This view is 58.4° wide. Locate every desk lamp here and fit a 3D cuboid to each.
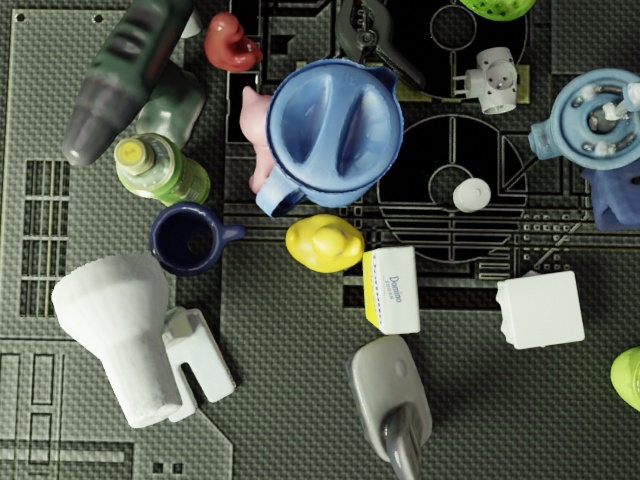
[{"bbox_3d":[-0.195,0.122,0.666,0.118,0.213,0.203,-28,87,-1],"label":"desk lamp"}]

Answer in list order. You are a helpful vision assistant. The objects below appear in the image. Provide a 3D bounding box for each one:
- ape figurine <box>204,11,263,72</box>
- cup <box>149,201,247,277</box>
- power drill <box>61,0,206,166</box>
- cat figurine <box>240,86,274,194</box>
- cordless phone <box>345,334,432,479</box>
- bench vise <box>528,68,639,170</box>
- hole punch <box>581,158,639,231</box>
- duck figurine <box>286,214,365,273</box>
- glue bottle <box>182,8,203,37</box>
[{"bbox_3d":[-0.118,-0.264,0.747,0.076,0.092,0.078,-7,87,1],"label":"ape figurine"},{"bbox_3d":[-0.147,-0.001,0.731,0.117,0.095,0.092,-10,87,0],"label":"cup"},{"bbox_3d":[-0.208,-0.177,0.685,0.075,0.208,0.230,22,87,2],"label":"power drill"},{"bbox_3d":[-0.066,-0.125,0.726,0.067,0.117,0.128,-3,87,1],"label":"cat figurine"},{"bbox_3d":[0.086,0.194,0.672,0.094,0.185,0.147,-21,87,0],"label":"cordless phone"},{"bbox_3d":[0.373,-0.165,0.671,0.207,0.219,0.121,-30,87,-1],"label":"bench vise"},{"bbox_3d":[0.407,-0.066,0.730,0.108,0.091,0.101,-8,87,1],"label":"hole punch"},{"bbox_3d":[0.007,0.003,0.734,0.104,0.086,0.077,9,87,1],"label":"duck figurine"},{"bbox_3d":[-0.191,-0.320,0.710,0.037,0.173,0.078,-24,86,0],"label":"glue bottle"}]
